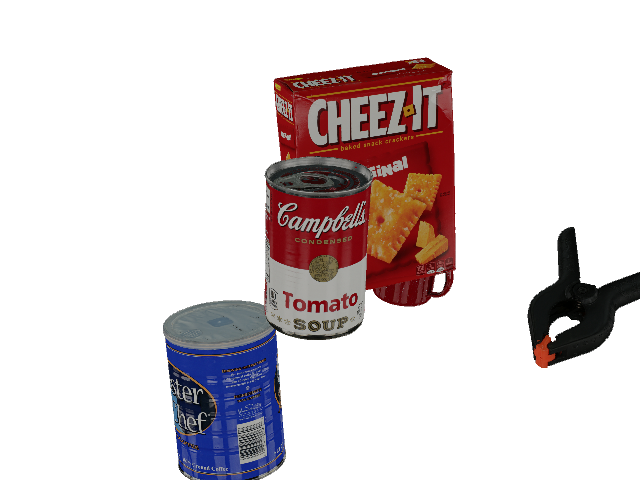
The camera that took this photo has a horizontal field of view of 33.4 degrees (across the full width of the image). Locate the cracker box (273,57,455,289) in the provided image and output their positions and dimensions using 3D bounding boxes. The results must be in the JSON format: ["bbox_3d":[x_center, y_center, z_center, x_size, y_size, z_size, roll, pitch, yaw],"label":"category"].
[{"bbox_3d":[0.048,-0.060,1.050,0.164,0.214,0.072,-11,23,-16],"label":"cracker box"}]

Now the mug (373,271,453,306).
[{"bbox_3d":[0.124,0.039,1.423,0.117,0.081,0.093,18,26,27],"label":"mug"}]

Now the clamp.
[{"bbox_3d":[0.245,0.051,1.026,0.171,0.039,0.120,-36,42,-28],"label":"clamp"}]

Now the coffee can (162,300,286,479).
[{"bbox_3d":[-0.087,0.138,0.981,0.103,0.140,0.103,-3,17,1],"label":"coffee can"}]

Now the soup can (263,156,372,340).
[{"bbox_3d":[-0.003,0.004,0.689,0.068,0.102,0.068,2,23,-1],"label":"soup can"}]
